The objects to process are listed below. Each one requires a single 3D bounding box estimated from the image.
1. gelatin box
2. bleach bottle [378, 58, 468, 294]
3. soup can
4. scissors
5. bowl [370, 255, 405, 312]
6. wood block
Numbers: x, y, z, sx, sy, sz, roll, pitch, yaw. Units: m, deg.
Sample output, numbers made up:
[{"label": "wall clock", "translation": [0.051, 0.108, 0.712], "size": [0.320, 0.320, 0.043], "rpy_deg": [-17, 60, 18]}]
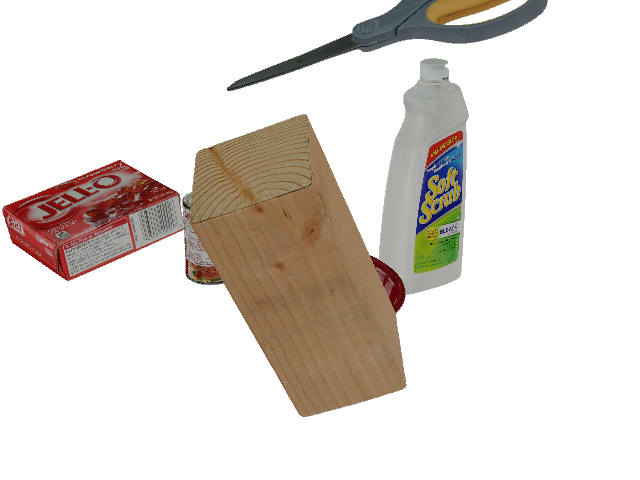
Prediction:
[{"label": "gelatin box", "translation": [-0.142, -0.015, 0.670], "size": [0.089, 0.030, 0.073], "rpy_deg": [-26, 35, -32]}, {"label": "bleach bottle", "translation": [0.113, -0.072, 1.171], "size": [0.102, 0.251, 0.068], "rpy_deg": [-14, 27, -31]}, {"label": "soup can", "translation": [-0.136, -0.006, 1.321], "size": [0.068, 0.102, 0.068], "rpy_deg": [0, 26, 0]}, {"label": "scissors", "translation": [0.040, -0.143, 0.667], "size": [0.202, 0.096, 0.016], "rpy_deg": [-7, -41, 21]}, {"label": "bowl", "translation": [-0.002, 0.062, 1.012], "size": [0.162, 0.055, 0.162], "rpy_deg": [4, 28, -2]}, {"label": "wood block", "translation": [-0.013, 0.024, 0.795], "size": [0.090, 0.206, 0.091], "rpy_deg": [-18, 37, 11]}]
